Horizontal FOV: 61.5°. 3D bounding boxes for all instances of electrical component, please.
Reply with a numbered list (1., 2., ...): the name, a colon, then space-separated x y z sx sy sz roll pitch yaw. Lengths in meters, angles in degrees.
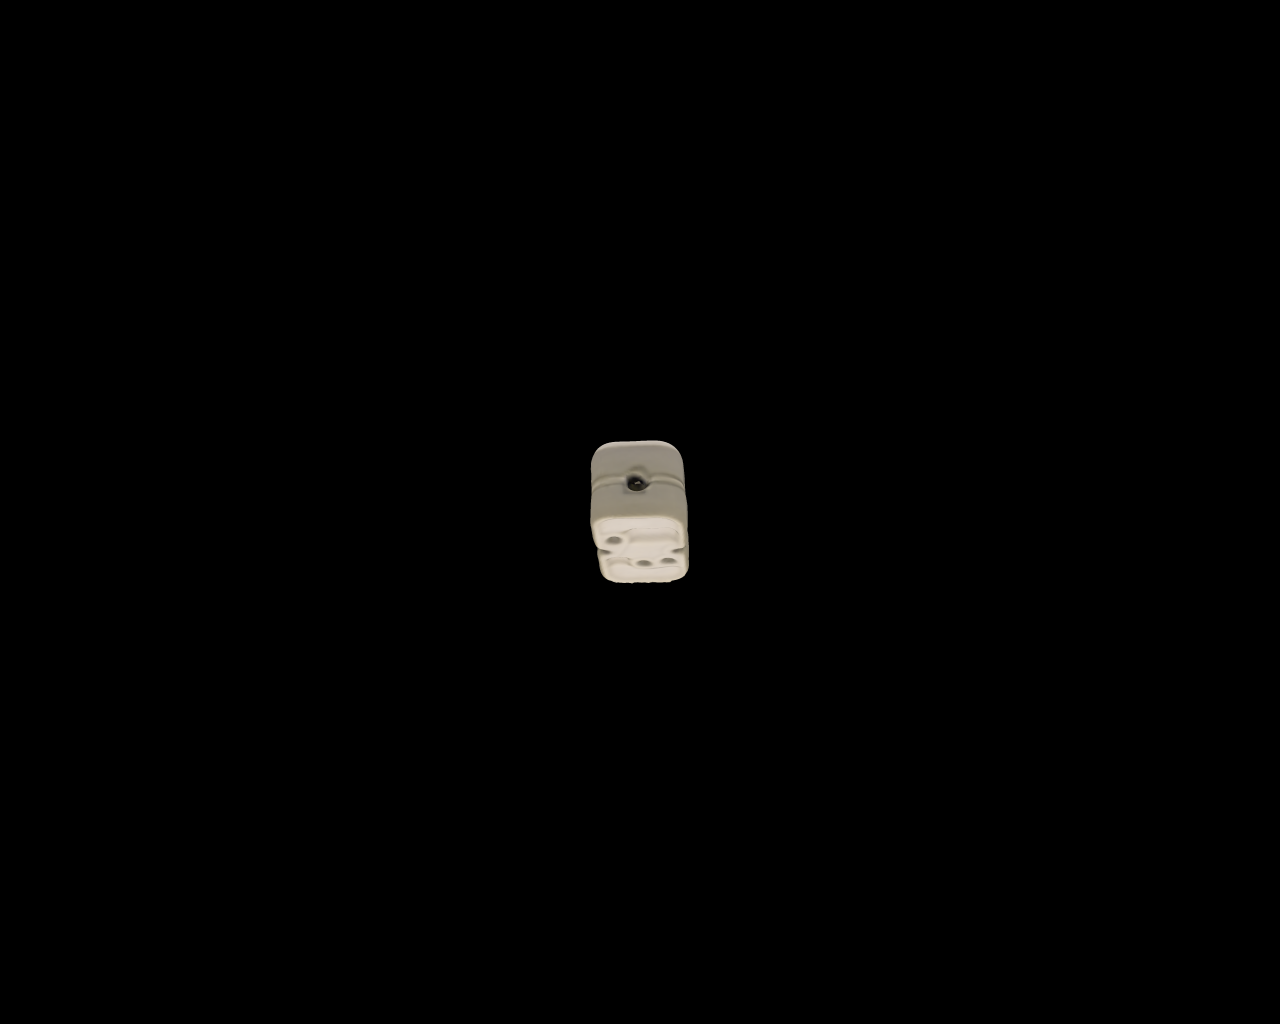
1. electrical component: 0.001 -0.003 0.650 0.054 0.059 0.095 -2 -27 3
